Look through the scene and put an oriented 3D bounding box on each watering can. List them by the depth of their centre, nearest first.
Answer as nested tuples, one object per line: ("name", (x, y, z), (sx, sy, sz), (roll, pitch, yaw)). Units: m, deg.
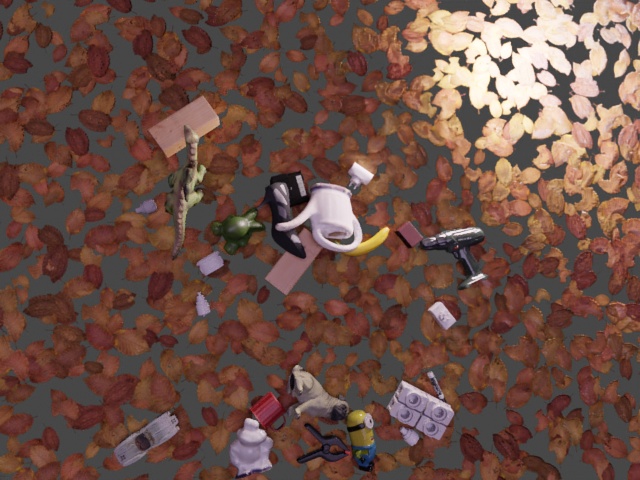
("watering can", (0.005, -0.083, 1.641), (0.346, 0.102, 0.228), (16, 60, -37))

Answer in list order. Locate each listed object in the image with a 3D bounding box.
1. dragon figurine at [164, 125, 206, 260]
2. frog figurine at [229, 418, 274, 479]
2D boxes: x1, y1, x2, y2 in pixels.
("dragon figurine", (-0.419, -0.146, 1.580), (0.122, 0.241, 0.413), (5, 81, -13))
("frog figurine", (-0.214, 0.623, 1.575), (0.137, 0.122, 0.160), (-13, 85, 12))
